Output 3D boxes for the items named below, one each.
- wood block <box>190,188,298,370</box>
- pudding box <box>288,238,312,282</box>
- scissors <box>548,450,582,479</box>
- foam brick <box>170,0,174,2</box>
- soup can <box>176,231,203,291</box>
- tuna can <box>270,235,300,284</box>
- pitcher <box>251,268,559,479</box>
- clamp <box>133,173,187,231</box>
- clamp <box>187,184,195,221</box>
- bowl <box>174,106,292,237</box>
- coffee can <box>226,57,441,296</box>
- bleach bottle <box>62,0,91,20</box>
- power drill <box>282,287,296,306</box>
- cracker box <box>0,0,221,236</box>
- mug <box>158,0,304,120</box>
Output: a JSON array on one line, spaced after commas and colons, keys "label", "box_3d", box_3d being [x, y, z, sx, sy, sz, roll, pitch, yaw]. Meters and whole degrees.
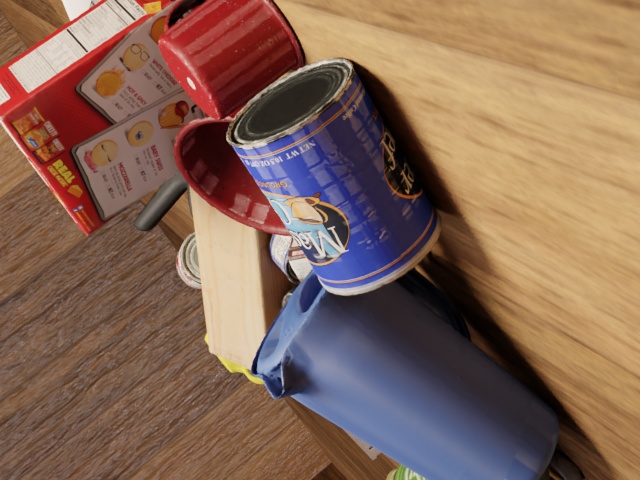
[{"label": "wood block", "box_3d": [-0.066, 0.027, 1.126, 0.090, 0.090, 0.206, 19, 126, 33]}, {"label": "pudding box", "box_3d": [0.032, 0.035, 1.008, 0.113, 0.090, 0.039, 58, -147, -38]}, {"label": "scissors", "box_3d": [0.178, 0.171, 1.035, 0.202, 0.016, 0.096, 38, 161, 53]}, {"label": "foam brick", "box_3d": [-0.104, -0.222, 0.805, 0.051, 0.053, 0.078, 53, 170, -8]}, {"label": "soup can", "box_3d": [-0.134, 0.023, 1.258, 0.068, 0.068, 0.102, 52, 169, -2]}, {"label": "tuna can", "box_3d": [-0.007, 0.001, 1.059, 0.034, 0.086, 0.086, 47, 169, 35]}, {"label": "pitcher", "box_3d": [0.078, 0.112, 0.890, 0.242, 0.149, 0.145, 35, -179, -8]}, {"label": "clamp", "box_3d": [-0.152, -0.087, 1.235, 0.210, 0.036, 0.164, 5, 96, 40]}, {"label": "clamp", "box_3d": [-0.119, -0.085, 1.140, 0.039, 0.120, 0.171, 4, 122, 22]}, {"label": "bowl", "box_3d": [-0.046, -0.072, 0.951, 0.162, 0.055, 0.162, 17, 148, 11]}, {"label": "coffee can", "box_3d": [0.012, -0.045, 0.772, 0.140, 0.102, 0.103, 57, 168, -26]}, {"label": "bleach bottle", "box_3d": [-0.234, -0.266, 1.097, 0.068, 0.102, 0.251, 1, 145, 17]}, {"label": "power drill", "box_3d": [0.057, 0.125, 1.106, 0.184, 0.057, 0.188, 18, -153, -52]}, {"label": "cracker box", "box_3d": [-0.166, -0.128, 0.944, 0.072, 0.213, 0.164, 46, 168, 39]}, {"label": "mug", "box_3d": [-0.080, -0.156, 0.845, 0.117, 0.081, 0.093, 46, 169, 27]}]
